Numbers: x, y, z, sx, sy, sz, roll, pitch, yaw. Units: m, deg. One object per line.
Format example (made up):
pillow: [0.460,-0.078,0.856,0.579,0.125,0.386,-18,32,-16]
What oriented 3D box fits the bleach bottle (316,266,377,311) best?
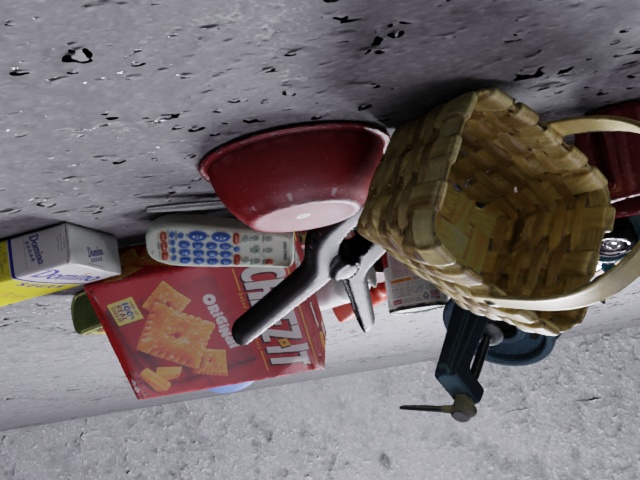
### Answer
bleach bottle: [-0.062,0.061,1.189,0.251,0.068,0.102,-12,172,18]

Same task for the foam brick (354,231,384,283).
foam brick: [0.060,0.019,1.237,0.051,0.053,0.078,-19,166,39]

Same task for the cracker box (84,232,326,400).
cracker box: [-0.114,0.075,1.109,0.214,0.072,0.164,-10,124,9]

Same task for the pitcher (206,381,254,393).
pitcher: [-0.111,0.112,1.380,0.149,0.145,0.243,-38,177,-25]

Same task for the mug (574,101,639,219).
mug: [0.256,-0.069,0.908,0.117,0.081,0.093,0,165,-37]

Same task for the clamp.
clamp: [0.024,0.022,1.015,0.164,0.036,0.210,3,130,-40]

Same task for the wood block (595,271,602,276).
wood block: [0.335,-0.011,1.216,0.205,0.091,0.090,-1,166,-35]

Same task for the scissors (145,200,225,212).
scissors: [-0.059,-0.031,0.998,0.201,0.016,0.096,-8,168,-6]

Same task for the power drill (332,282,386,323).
power drill: [0.105,0.057,1.348,0.188,0.057,0.184,-15,-176,37]

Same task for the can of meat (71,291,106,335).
can of meat: [-0.242,0.084,1.298,0.083,0.057,0.102,5,162,-42]

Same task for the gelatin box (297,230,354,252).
gelatin box: [-0.008,0.001,1.154,0.073,0.030,0.089,-7,167,-12]

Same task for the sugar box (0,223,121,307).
sugar box: [-0.292,0.030,1.034,0.176,0.048,0.093,-12,168,19]

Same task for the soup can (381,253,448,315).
soup can: [0.103,0.028,1.182,0.068,0.102,0.068,-7,170,-1]

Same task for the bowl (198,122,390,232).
bowl: [-0.016,-0.044,0.878,0.162,0.055,0.162,-9,167,-2]
